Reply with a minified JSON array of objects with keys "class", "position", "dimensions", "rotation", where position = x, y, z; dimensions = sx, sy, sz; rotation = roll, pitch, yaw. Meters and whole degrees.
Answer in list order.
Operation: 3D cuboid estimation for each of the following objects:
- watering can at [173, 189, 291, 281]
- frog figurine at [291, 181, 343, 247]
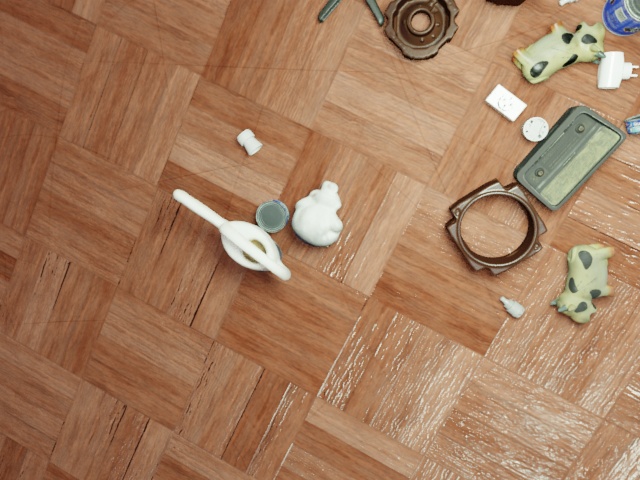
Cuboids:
[{"class":"watering can","position":[-0.210,-0.010,1.316],"dimensions":[0.348,0.223,0.104],"rotation":[38,86,5]},{"class":"frog figurine","position":[0.004,-0.066,1.315],"dimensions":[0.139,0.123,0.157],"rotation":[40,118,22]}]
